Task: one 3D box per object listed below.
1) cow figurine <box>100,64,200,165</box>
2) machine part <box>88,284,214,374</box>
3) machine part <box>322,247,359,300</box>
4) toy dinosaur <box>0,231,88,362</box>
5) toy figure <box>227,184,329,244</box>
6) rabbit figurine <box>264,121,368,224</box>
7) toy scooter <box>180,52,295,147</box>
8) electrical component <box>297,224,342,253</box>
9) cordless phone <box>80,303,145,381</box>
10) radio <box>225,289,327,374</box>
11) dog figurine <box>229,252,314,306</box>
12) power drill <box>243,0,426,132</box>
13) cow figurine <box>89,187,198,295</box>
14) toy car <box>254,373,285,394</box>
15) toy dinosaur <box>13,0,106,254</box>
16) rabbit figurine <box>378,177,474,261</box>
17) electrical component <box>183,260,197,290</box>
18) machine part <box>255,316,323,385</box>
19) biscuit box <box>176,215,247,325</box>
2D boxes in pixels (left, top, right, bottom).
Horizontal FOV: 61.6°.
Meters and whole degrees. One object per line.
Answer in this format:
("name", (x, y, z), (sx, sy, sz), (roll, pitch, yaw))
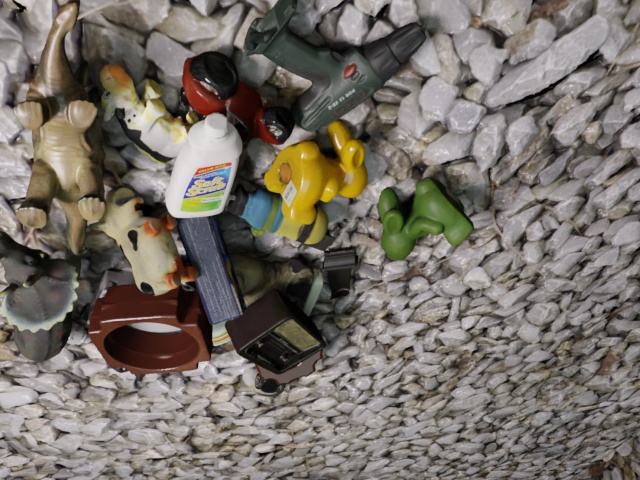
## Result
("cow figurine", (-0.265, -0.181, 0.792), (0.098, 0.068, 0.167), (-32, 134, 23))
("machine part", (-0.309, 0.166, 1.007), (0.202, 0.087, 0.200), (-5, 139, -2))
("machine part", (0.043, 0.070, 1.142), (0.084, 0.039, 0.138), (-11, 134, -11))
("toy dinosaur", (-0.498, 0.140, 0.961), (0.131, 0.192, 0.404), (7, 131, -18))
("toy figure", (-0.071, -0.042, 0.963), (0.180, 0.089, 0.082), (15, 135, -30))
("rabbit figurine", (0.013, -0.119, 0.914), (0.173, 0.122, 0.162), (2, 125, -36))
("toy scooter", (-0.139, -0.190, 0.807), (0.183, 0.075, 0.135), (34, 145, -25))
("electrical component", (-0.002, -0.003, 1.067), (0.063, 0.021, 0.094), (22, 125, -32))
("cordless phone", (-0.432, 0.210, 1.143), (0.184, 0.089, 0.146), (29, 123, -22))
("radio", (-0.085, 0.192, 1.079), (0.131, 0.073, 0.229), (-33, 148, 2))
("dog figurine", (-0.117, 0.060, 1.059), (0.191, 0.121, 0.172), (-27, 144, -5))
("power drill", (0.011, -0.273, 0.771), (0.207, 0.086, 0.232), (23, 127, -41))
("cow figurine", (-0.303, 0.002, 0.907), (0.127, 0.085, 0.194), (-21, 96, 23))
("toy car", (-0.103, 0.320, 1.342), (0.073, 0.056, 0.201), (17, 126, -21))
("toy dinosaur", (-0.346, -0.109, 0.745), (0.105, 0.199, 0.470), (6, 132, -21))
("rabbit figurine", (0.180, -0.028, 1.020), (0.159, 0.121, 0.170), (33, 116, -30))
("electrical component", (-0.253, 0.079, 1.055), (0.045, 0.078, 0.102), (-44, 139, -4))
("machine part", (-0.078, 0.249, 1.234), (0.179, 0.056, 0.179), (-5, 113, -11))
("biscuit box", (-0.192, 0.043, 0.954), (0.063, 0.059, 0.202), (-18, 93, 2))
